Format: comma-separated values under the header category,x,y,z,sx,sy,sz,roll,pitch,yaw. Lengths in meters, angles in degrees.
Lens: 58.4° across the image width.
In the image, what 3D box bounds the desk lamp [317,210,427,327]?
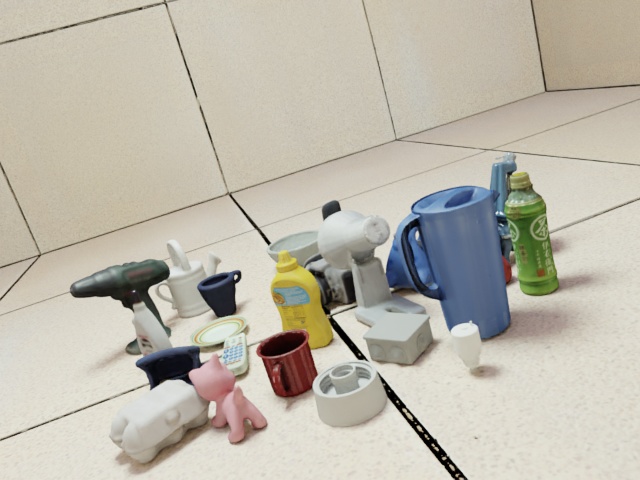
category,x,y,z,sx,sy,sz,roll,pitch,yaw
desk lamp,0.096,0.047,1.120,0.118,0.214,0.202,-23,17,-22

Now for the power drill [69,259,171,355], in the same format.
category,x,y,z,sx,sy,sz,roll,pitch,yaw
power drill,-0.429,0.148,1.304,0.075,0.208,0.230,-2,21,41

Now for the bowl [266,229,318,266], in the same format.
category,x,y,z,sx,sy,sz,roll,pitch,yaw
bowl,-0.058,0.033,1.573,0.167,0.075,0.167,-15,16,5

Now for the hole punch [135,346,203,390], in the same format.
category,x,y,z,sx,sy,sz,roll,pitch,yaw
hole punch,-0.284,0.234,1.085,0.108,0.091,0.101,-16,16,0

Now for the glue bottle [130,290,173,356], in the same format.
category,x,y,z,sx,sy,sz,roll,pitch,yaw
glue bottle,-0.355,0.182,1.180,0.077,0.173,0.037,-4,20,36

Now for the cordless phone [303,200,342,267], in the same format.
category,x,y,z,sx,sy,sz,roll,pitch,yaw
cordless phone,0.013,0.005,1.396,0.148,0.185,0.093,-26,18,-30

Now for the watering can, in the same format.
category,x,y,z,sx,sy,sz,roll,pitch,yaw
watering can,-0.334,0.086,1.448,0.100,0.194,0.173,-2,21,41

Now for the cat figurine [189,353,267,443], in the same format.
category,x,y,z,sx,sy,sz,roll,pitch,yaw
cat figurine,-0.150,0.236,0.895,0.067,0.118,0.127,-27,19,-32

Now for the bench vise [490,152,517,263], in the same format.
category,x,y,z,sx,sy,sz,roll,pitch,yaw
bench vise,0.380,-0.058,1.183,0.121,0.220,0.208,0,23,44

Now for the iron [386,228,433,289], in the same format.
category,x,y,z,sx,sy,sz,roll,pitch,yaw
iron,0.218,0.010,1.254,0.118,0.141,0.259,-7,18,31

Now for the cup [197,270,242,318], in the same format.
category,x,y,z,sx,sy,sz,roll,pitch,yaw
cup,-0.227,0.131,1.372,0.118,0.095,0.091,-29,20,-38

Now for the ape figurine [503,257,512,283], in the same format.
category,x,y,z,sx,sy,sz,roll,pitch,yaw
ape figurine,0.331,0.044,1.120,0.076,0.092,0.078,-8,18,27

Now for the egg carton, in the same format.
category,x,y,z,sx,sy,sz,roll,pitch,yaw
egg carton,-0.254,0.286,0.916,0.151,0.069,0.107,-29,20,-38

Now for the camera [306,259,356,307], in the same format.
category,x,y,z,sx,sy,sz,roll,pitch,yaw
camera,-0.004,0.095,1.260,0.137,0.101,0.142,-24,17,-24
